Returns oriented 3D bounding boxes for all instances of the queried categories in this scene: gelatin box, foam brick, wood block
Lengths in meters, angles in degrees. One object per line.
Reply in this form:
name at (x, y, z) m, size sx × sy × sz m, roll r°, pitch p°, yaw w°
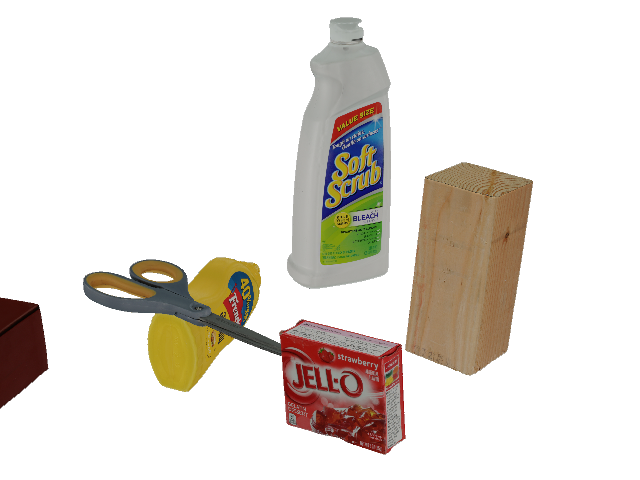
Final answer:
gelatin box at (0.014, 0.101, 0.742) m, size 0.089 × 0.073 × 0.030 m, roll 11°, pitch 23°, yaw 35°
foam brick at (-0.229, 0.078, 0.717) m, size 0.053 × 0.051 × 0.078 m, roll 8°, pitch 28°, yaw 24°
wood block at (0.163, 0.030, 1.178) m, size 0.090 × 0.206 × 0.090 m, roll 19°, pitch 25°, yaw 33°

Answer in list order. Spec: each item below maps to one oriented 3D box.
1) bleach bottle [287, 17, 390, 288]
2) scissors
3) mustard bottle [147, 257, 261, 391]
bleach bottle at (0.017, -0.084, 1.019) m, size 0.102 × 0.251 × 0.068 m, roll -9°, pitch 24°, yaw -20°
scissors at (-0.099, 0.052, 0.882) m, size 0.202 × 0.016 × 0.096 m, roll 13°, pitch 24°, yaw 17°
mustard bottle at (-0.113, 0.072, 1.134) m, size 0.058 × 0.096 × 0.191 m, roll 10°, pitch 29°, yaw 19°
